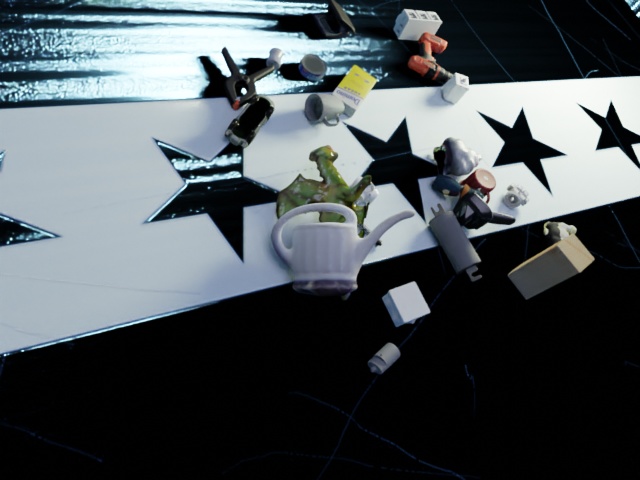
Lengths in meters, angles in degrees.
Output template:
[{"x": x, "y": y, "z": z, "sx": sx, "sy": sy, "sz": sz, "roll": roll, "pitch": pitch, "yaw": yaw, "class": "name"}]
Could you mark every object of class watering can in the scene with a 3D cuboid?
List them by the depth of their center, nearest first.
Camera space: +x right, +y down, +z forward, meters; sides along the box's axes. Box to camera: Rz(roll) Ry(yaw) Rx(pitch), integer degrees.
[{"x": 0.055, "y": 0.021, "z": 1.229, "sx": 0.347, "sy": 0.103, "sz": 0.226, "roll": -1, "pitch": 81, "yaw": 4, "class": "watering can"}]

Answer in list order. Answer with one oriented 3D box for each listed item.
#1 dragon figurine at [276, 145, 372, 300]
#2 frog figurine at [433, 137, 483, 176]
[{"x": 0.004, "y": -0.067, "z": 1.340, "sx": 0.243, "sy": 0.120, "sz": 0.417, "roll": 12, "pitch": 71, "yaw": 5, "class": "dragon figurine"}, {"x": 0.450, "y": -0.262, "z": 1.621, "sx": 0.160, "sy": 0.119, "sz": 0.140, "roll": -5, "pitch": 45, "yaw": -14, "class": "frog figurine"}]
